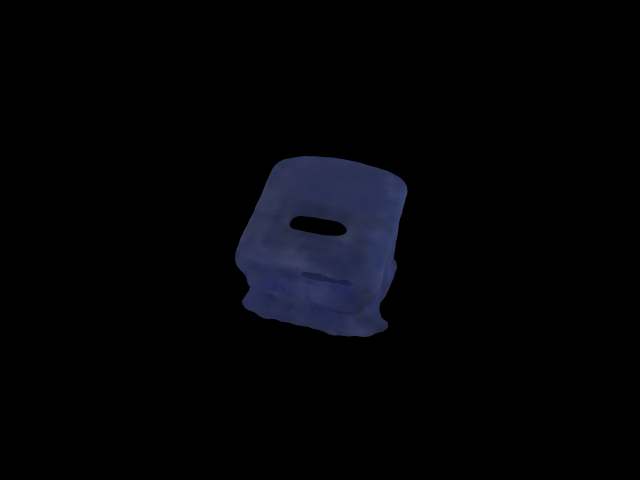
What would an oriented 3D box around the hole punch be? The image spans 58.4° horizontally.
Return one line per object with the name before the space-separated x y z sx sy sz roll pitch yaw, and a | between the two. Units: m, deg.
hole punch | 0.004 0.001 0.400 0.108 0.091 0.101 10 34 15
